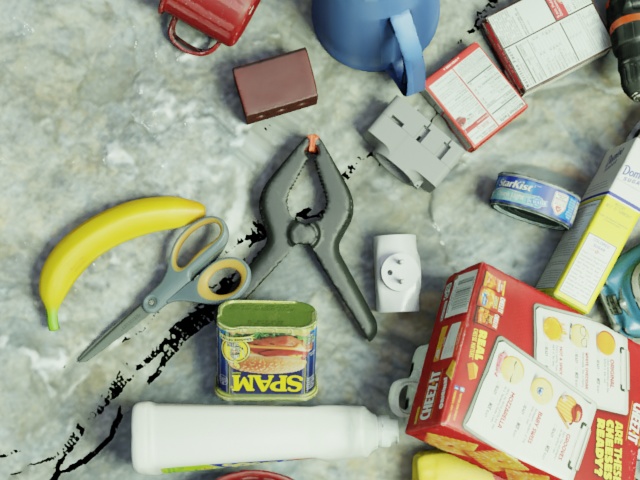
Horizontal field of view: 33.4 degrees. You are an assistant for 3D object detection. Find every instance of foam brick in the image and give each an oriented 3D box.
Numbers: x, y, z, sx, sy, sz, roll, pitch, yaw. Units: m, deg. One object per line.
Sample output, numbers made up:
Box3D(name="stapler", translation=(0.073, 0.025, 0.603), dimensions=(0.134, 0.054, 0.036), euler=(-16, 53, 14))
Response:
Box3D(name="foam brick", translation=(-0.045, -0.154, 1.077), dimensions=(0.078, 0.053, 0.051), euler=(-17, 87, -3))

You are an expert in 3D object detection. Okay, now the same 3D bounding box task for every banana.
Box3D(name="banana", translation=(-0.210, 0.005, 1.067), dimensions=(0.198, 0.037, 0.069), euler=(-38, 108, -3))

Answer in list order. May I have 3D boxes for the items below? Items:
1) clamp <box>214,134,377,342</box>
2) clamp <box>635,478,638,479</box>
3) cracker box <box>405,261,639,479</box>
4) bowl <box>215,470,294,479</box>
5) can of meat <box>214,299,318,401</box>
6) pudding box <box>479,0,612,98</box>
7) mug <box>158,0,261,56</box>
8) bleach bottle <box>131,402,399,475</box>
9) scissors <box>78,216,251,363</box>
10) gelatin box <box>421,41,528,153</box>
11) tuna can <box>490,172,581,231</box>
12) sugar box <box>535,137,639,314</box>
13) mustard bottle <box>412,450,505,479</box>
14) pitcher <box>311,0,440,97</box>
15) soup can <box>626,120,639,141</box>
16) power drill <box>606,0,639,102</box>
Box3D(name="clamp", translation=(-0.007, 0.001, 1.074), dimensions=(0.164, 0.036, 0.210), euler=(12, 89, -3))
Box3D(name="clamp", translation=(0.325, 0.322, 1.064), dimensions=(0.120, 0.039, 0.171), euler=(5, 85, -3))
Box3D(name="cracker box", translation=(0.199, 0.141, 0.997), dimensions=(0.213, 0.072, 0.164), euler=(27, 64, -19))
Box3D(name="bowl", translation=(-0.064, 0.299, 1.037), dimensions=(0.162, 0.055, 0.162), euler=(0, 89, -3))
Box3D(name="can of meat", translation=(-0.052, 0.106, 1.036), dimensions=(0.102, 0.057, 0.084), euler=(1, 118, -3))
Box3D(name="pudding box", translation=(0.235, -0.211, 1.101), dimensions=(0.113, 0.039, 0.090), euler=(-27, 89, -3))
Box3D(name="mug", translation=(-0.109, -0.237, 1.068), dimensions=(0.081, 0.093, 0.117), euler=(29, 114, -5))
Box3D(name="bleach bottle", translation=(-0.049, 0.187, 1.025), dimensions=(0.250, 0.102, 0.068), euler=(-2, 76, -2))
Box3D(name="scissors", translation=(-0.146, 0.068, 1.058), dimensions=(0.096, 0.016, 0.202), euler=(37, 91, 14))
Box3D(name="gelatin box", translation=(0.157, -0.146, 1.097), dimensions=(0.073, 0.030, 0.089), euler=(-39, 89, -6))
Box3D(name="tuna can", translation=(0.214, -0.038, 1.063), dimensions=(0.086, 0.086, 0.034), euler=(19, 87, -1))
Box3D(name="sugar box", translation=(0.277, -0.011, 1.061), dimensions=(0.048, 0.093, 0.176), euler=(32, 85, -1))
Box3D(name="mustard bottle", translation=(0.190, 0.252, 1.054), dimensions=(0.191, 0.058, 0.096), euler=(-3, 86, -4))
Box3D(name="pitcher", translation=(0.056, -0.238, 0.992), dimensions=(0.149, 0.243, 0.145), euler=(24, 87, 5))
Box3D(name="soup can", translation=(0.372, -0.092, 1.084), dimensions=(0.102, 0.068, 0.068), euler=(40, 85, 0))
Box3D(name="power drill", translation=(0.381, -0.215, 1.074), dimensions=(0.187, 0.057, 0.184), euler=(5, 69, -10))
